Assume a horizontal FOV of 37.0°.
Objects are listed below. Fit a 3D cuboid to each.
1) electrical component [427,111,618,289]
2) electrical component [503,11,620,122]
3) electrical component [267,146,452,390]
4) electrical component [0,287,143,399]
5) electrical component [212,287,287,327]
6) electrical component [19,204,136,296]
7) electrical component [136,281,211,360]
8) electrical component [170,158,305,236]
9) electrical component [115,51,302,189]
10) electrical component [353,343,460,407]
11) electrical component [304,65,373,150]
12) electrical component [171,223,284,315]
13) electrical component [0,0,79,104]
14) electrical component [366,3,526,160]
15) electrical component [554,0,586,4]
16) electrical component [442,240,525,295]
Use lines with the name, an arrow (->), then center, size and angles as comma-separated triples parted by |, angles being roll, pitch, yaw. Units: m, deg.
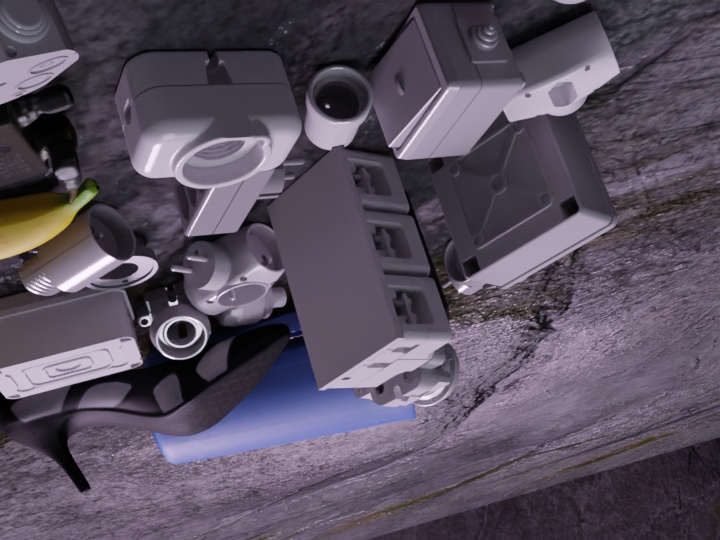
electrical component -> 0.116, -0.058, 0.785 | 0.109, 0.108, 0.056 | -33, 152, 34
electrical component -> 0.130, -0.127, 0.714 | 0.077, 0.043, 0.079 | -23, 158, 14
electrical component -> 0.000, 0.000, 0.774 | 0.062, 0.150, 0.089 | 4, 150, -42
electrical component -> -0.234, 0.051, 0.842 | 0.113, 0.057, 0.078 | -14, 159, -10
electrical component -> -0.093, 0.025, 0.912 | 0.062, 0.043, 0.043 | -4, 155, -37
electrical component -> -0.199, -0.008, 0.741 | 0.081, 0.043, 0.043 | -29, 157, 25
electrical component -> -0.147, 0.041, 0.873 | 0.066, 0.055, 0.048 | -16, 121, -6
electrical component -> -0.073, -0.064, 0.699 | 0.076, 0.047, 0.083 | -7, 156, -28
electrical component -> -0.085, -0.086, 0.617 | 0.095, 0.059, 0.053 | -7, 156, -28
electrical component -> 0.040, 0.075, 0.829 | 0.078, 0.058, 0.057 | -31, 153, 31
electrical component -> -0.015, -0.100, 0.671 | 0.040, 0.040, 0.046 | -13, 165, -14
electrical component -> -0.109, -0.002, 0.830 | 0.077, 0.044, 0.079 | -32, 155, 32
electrical component -> -0.171, -0.106, 0.481 | 0.080, 0.051, 0.080 | -24, -177, 1
electrical component -> 0.050, -0.117, 0.648 | 0.061, 0.061, 0.096 | -7, 157, -26
electrical component -> 0.144, -0.190, 0.555 | 0.074, 0.052, 0.138 | 4, 149, -44
electrical component -> 0.110, -0.002, 1.011 | 0.077, 0.043, 0.079 | 1, 153, -41
